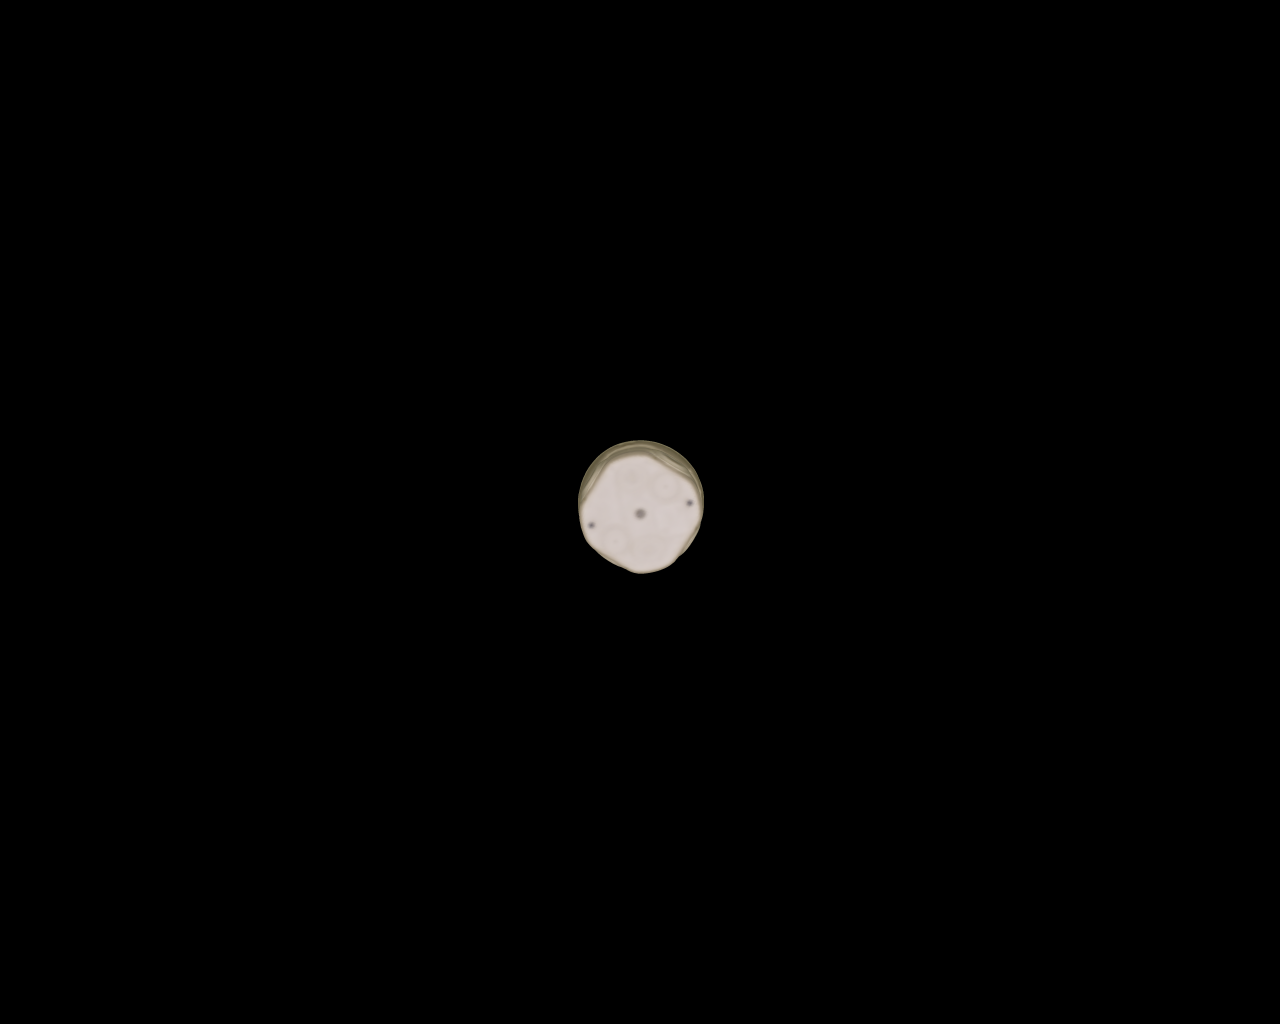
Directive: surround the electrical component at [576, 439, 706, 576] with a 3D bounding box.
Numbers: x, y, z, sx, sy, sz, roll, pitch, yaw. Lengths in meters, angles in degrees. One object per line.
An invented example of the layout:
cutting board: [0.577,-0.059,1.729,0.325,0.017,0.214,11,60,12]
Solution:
electrical component: [0.001,-0.003,0.650,0.080,0.080,0.051,0,9,0]
